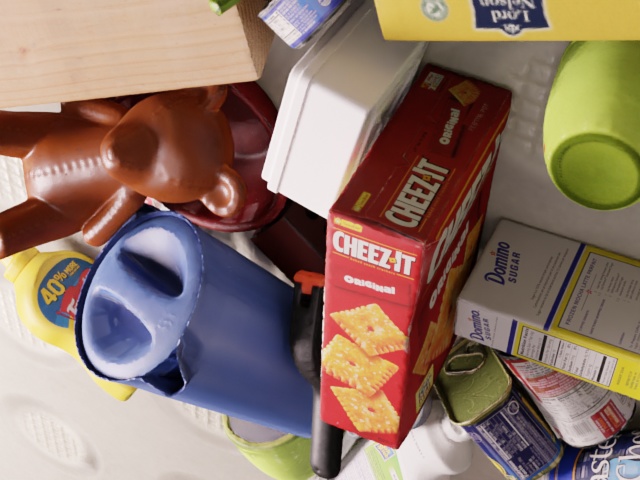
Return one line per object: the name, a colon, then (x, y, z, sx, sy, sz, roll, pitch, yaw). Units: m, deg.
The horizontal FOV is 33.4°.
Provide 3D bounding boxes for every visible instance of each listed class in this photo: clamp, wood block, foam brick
clamp: (0.020, 0.090, 0.839, 0.039, 0.120, 0.171, 9, 123, 29)
wood block: (-0.141, -0.155, 0.717, 0.206, 0.090, 0.090, -5, 129, 14)
foam brick: (-0.006, 0.001, 0.855, 0.078, 0.053, 0.051, 45, 139, -13)

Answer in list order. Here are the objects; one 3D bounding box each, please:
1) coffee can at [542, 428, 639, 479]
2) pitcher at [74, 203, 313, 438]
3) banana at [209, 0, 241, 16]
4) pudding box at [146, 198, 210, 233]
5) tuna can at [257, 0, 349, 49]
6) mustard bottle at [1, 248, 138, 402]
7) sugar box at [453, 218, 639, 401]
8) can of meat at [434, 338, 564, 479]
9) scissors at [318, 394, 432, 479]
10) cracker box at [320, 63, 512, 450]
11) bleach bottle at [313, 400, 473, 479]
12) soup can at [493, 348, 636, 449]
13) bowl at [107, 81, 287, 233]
coffee can: (0.259, 0.196, 0.826, 0.141, 0.102, 0.102, -17, 118, 44)
pitcher: (-0.069, 0.073, 0.865, 0.145, 0.149, 0.242, 5, 162, 41)
banana: (-0.037, -0.233, 0.619, 0.037, 0.069, 0.198, 7, 104, 56)
pudding box: (-0.153, -0.027, 0.942, 0.113, 0.039, 0.090, 24, 140, 15)
tuna can: (0.001, -0.160, 0.665, 0.033, 0.086, 0.086, 42, 140, -12)
mustard bottle: (-0.237, 0.066, 1.047, 0.191, 0.096, 0.058, 38, 142, -4)
sugar box: (0.191, 0.052, 0.739, 0.176, 0.093, 0.048, 18, 137, 21)
can of meat: (0.142, 0.136, 0.854, 0.057, 0.102, 0.084, -38, 112, 8)
scissors: (0.048, 0.174, 0.956, 0.096, 0.016, 0.202, 40, 128, 39)
cracker box: (0.064, 0.015, 0.734, 0.072, 0.164, 0.214, 20, 138, 15)
bleach bottle: (0.071, 0.225, 0.993, 0.251, 0.067, 0.102, -48, 62, 45)
soup can: (0.186, 0.100, 0.809, 0.069, 0.068, 0.102, -18, 118, 44)
bowl: (-0.084, -0.084, 0.823, 0.162, 0.055, 0.162, 19, 138, 18)
